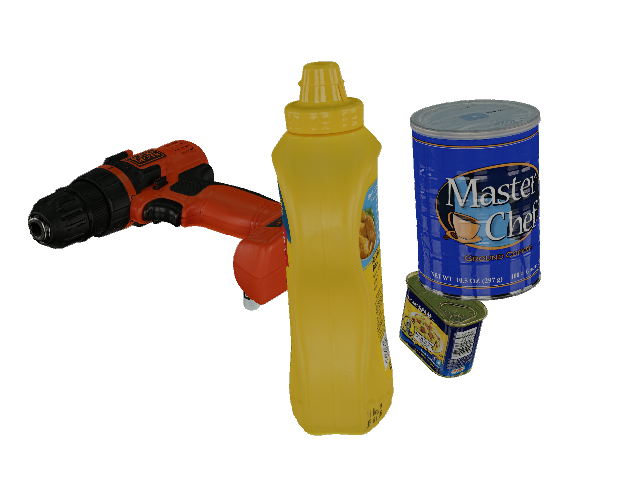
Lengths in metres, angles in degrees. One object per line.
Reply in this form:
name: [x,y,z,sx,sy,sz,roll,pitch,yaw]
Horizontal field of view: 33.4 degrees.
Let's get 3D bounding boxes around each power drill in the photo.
power drill: [-0.100,-0.016,0.810,0.188,0.057,0.184,23,32,25]

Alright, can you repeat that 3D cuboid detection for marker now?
marker: [-0.080,0.026,1.211,0.020,0.121,0.020,0,33,0]

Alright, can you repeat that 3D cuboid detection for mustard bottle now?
mustard bottle: [0.007,0.001,0.573,0.058,0.192,0.096,-1,18,8]

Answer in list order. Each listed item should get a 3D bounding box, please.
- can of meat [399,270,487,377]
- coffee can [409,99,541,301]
can of meat: [0.136,0.094,1.209,0.057,0.084,0.102,-15,40,-29]
coffee can: [0.128,-0.035,0.870,0.103,0.140,0.103,-4,20,1]
